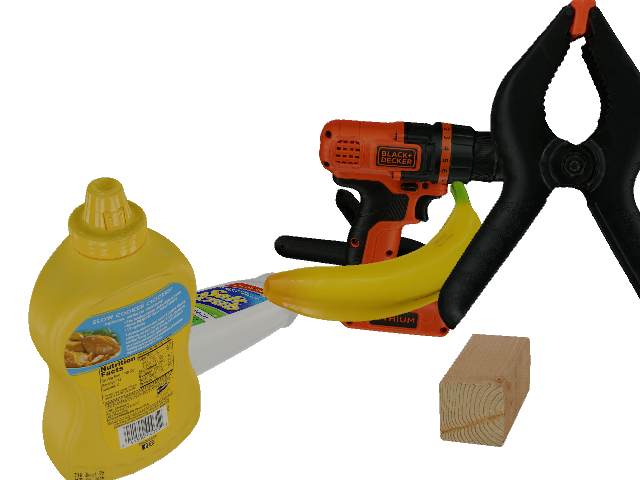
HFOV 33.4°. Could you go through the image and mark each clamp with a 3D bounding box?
[{"bbox_3d":[0.113,-0.030,0.527,0.120,0.171,0.039,-6,-1,-2],"label":"clamp"},{"bbox_3d":[0.060,0.018,1.242,0.210,0.036,0.164,31,38,23],"label":"clamp"}]

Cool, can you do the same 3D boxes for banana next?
[{"bbox_3d":[0.052,0.019,0.728,0.197,0.037,0.070,-25,54,-38],"label":"banana"}]

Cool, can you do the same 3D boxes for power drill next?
[{"bbox_3d":[0.086,-0.012,0.933,0.184,0.188,0.057,5,18,4],"label":"power drill"}]

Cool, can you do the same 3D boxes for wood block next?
[{"bbox_3d":[0.242,0.212,1.545,0.091,0.090,0.205,3,15,20],"label":"wood block"}]

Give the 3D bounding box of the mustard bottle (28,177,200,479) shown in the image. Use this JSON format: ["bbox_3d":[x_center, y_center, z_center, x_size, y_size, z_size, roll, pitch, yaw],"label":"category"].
[{"bbox_3d":[-0.116,0.048,0.605,0.096,0.192,0.058,-22,44,-30],"label":"mustard bottle"}]

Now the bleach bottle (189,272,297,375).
[{"bbox_3d":[-0.107,0.083,1.162,0.103,0.068,0.250,18,25,32],"label":"bleach bottle"}]
